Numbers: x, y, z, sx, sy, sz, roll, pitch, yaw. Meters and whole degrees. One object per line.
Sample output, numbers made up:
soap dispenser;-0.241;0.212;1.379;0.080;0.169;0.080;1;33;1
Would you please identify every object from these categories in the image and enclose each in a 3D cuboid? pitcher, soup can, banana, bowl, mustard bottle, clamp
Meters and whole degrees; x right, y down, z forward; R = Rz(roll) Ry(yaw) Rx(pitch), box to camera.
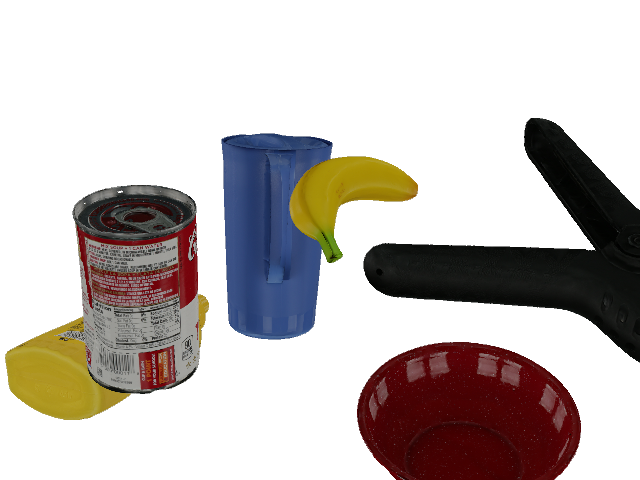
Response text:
pitcher;-0.056;-0.005;1.293;0.145;0.243;0.148;12;16;37
soup can;-0.103;0.028;0.609;0.068;0.102;0.068;1;25;-1
banana;0.022;-0.036;0.859;0.037;0.069;0.197;-34;2;31
bowl;0.107;0.147;0.790;0.162;0.055;0.162;-1;36;0
mustard bottle;-0.153;0.080;0.861;0.096;0.058;0.191;6;19;30
clamp;0.136;0.017;0.501;0.164;0.036;0.210;-32;49;-33
